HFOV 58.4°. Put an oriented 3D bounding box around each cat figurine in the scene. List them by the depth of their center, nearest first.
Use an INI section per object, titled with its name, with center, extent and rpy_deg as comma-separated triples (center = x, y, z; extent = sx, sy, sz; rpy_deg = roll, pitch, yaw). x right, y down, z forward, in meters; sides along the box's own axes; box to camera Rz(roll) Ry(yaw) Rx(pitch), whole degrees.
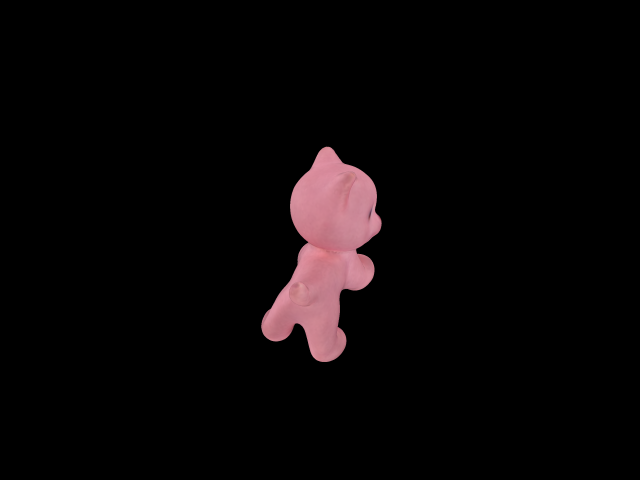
[cat figurine]
center = 0.004, 0.001, 0.400
extent = 0.067, 0.118, 0.128
rpy_deg = 15, 55, 12
